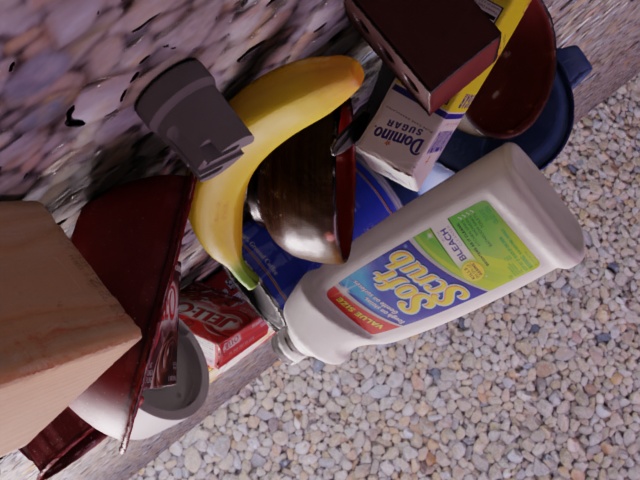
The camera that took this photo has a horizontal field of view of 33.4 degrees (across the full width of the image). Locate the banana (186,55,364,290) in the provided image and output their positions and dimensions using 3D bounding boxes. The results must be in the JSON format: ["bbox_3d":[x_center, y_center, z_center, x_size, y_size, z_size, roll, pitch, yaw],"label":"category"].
[{"bbox_3d":[-0.039,-0.046,0.619,0.198,0.069,0.037,119,-12,-48],"label":"banana"}]

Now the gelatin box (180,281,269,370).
[{"bbox_3d":[-0.101,0.074,0.959,0.073,0.089,0.030,-31,133,-48],"label":"gelatin box"}]

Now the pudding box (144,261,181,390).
[{"bbox_3d":[-0.121,0.053,0.713,0.039,0.090,0.113,2,174,2],"label":"pudding box"}]

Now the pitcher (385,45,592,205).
[{"bbox_3d":[0.128,-0.084,0.928,0.243,0.149,0.145,113,-9,-75],"label":"pitcher"}]

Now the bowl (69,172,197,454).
[{"bbox_3d":[-0.111,0.031,0.578,0.162,0.055,0.162,-166,-89,-81],"label":"bowl"}]

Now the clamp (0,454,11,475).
[{"bbox_3d":[-0.314,0.213,0.931,0.164,0.036,0.210,-37,175,-16],"label":"clamp"}]

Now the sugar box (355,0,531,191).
[{"bbox_3d":[0.086,-0.117,0.661,0.176,0.048,0.093,-62,171,1],"label":"sugar box"}]

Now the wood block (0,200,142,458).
[{"bbox_3d":[-0.169,0.046,0.420,0.091,0.090,0.206,-41,172,15],"label":"wood block"}]

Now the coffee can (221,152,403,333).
[{"bbox_3d":[-0.006,0.001,0.920,0.140,0.103,0.103,-37,173,-14],"label":"coffee can"}]

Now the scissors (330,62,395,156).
[{"bbox_3d":[0.037,-0.096,0.687,0.201,0.016,0.096,-11,119,-81],"label":"scissors"}]

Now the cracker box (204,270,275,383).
[{"bbox_3d":[-0.125,0.108,1.112,0.164,0.072,0.214,-37,174,-9],"label":"cracker box"}]

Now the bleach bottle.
[{"bbox_3d":[0.068,0.032,0.814,0.251,0.102,0.068,-34,-167,26],"label":"bleach bottle"}]

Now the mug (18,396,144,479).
[{"bbox_3d":[-0.194,0.118,0.771,0.093,0.081,0.117,-31,169,-50],"label":"mug"}]

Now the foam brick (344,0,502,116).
[{"bbox_3d":[0.056,-0.119,0.590,0.051,0.078,0.053,-39,171,1],"label":"foam brick"}]
